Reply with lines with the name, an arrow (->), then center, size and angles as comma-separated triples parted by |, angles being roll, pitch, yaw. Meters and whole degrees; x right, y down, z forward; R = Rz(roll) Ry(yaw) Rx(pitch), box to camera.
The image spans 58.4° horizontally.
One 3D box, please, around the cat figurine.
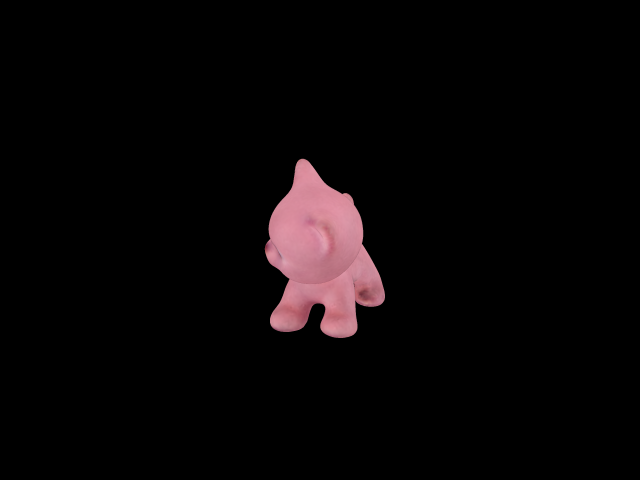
cat figurine -> 0.004, 0.001, 0.400 | 0.067, 0.118, 0.128 | 5, 15, 19
